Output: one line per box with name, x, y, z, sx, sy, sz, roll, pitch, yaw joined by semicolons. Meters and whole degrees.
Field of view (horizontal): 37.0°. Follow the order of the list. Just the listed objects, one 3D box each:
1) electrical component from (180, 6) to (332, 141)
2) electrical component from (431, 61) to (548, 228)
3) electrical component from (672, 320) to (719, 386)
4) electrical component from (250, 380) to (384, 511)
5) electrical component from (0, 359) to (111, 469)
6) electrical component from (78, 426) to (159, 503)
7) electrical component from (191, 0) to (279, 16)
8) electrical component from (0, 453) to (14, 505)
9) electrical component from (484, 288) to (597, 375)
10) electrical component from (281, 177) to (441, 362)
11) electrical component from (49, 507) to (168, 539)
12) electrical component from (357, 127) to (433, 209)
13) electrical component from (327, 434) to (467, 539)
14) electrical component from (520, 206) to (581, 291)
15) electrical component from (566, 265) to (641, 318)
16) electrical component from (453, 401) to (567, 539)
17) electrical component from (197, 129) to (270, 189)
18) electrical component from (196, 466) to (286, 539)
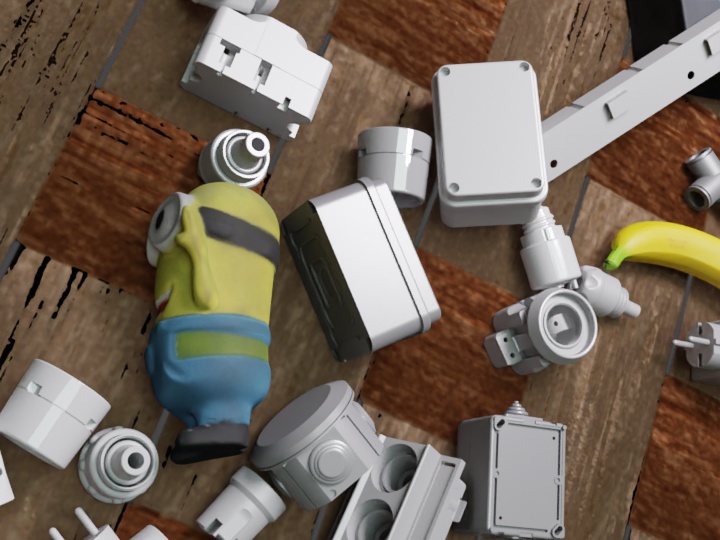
electrical component;-0.072;-0.141;0.761;0.089;0.050;0.055;26;69;-17
electrical component;0.095;-0.094;0.802;0.078;0.057;0.113;-3;71;2
electrical component;0.290;0.063;0.869;0.077;0.066;0.047;11;73;-22
electrical component;-0.028;0.114;0.706;0.080;0.080;0.051;-43;103;-26
electrical component;-0.188;0.088;0.653;0.055;0.055;0.047;36;70;-13
electrical component;-0.145;0.119;0.661;0.048;0.062;0.048;6;76;-23
electrical component;-0.089;-0.211;0.761;0.057;0.078;0.058;9;113;-35
electrical component;-0.252;0.112;0.623;0.079;0.044;0.077;-19;87;-26
electrical component;0.141;0.045;0.811;0.078;0.057;0.058;-23;88;-27
electrical component;0.000;0.000;0.746;0.057;0.078;0.113;-22;87;-24
electrical component;-0.156;0.181;0.651;0.077;0.044;0.079;-38;94;-27
electrical component;0.024;-0.074;0.788;0.055;0.055;0.047;9;78;-22
electrical component;0.021;0.181;0.717;0.063;0.079;0.121;46;60;-40
electrical component;0.144;-0.019;0.837;0.040;0.040;0.078;-14;84;-26
electrical component;0.196;0.022;0.854;0.061;0.035;0.035;25;69;-20
electrical component;0.105;0.143;0.769;0.062;0.061;0.096;10;74;-22
electrical component;-0.082;-0.076;0.734;0.043;0.062;0.043;8;74;-28
electrical component;-0.078;0.157;0.696;0.046;0.040;0.040;-45;98;-20
